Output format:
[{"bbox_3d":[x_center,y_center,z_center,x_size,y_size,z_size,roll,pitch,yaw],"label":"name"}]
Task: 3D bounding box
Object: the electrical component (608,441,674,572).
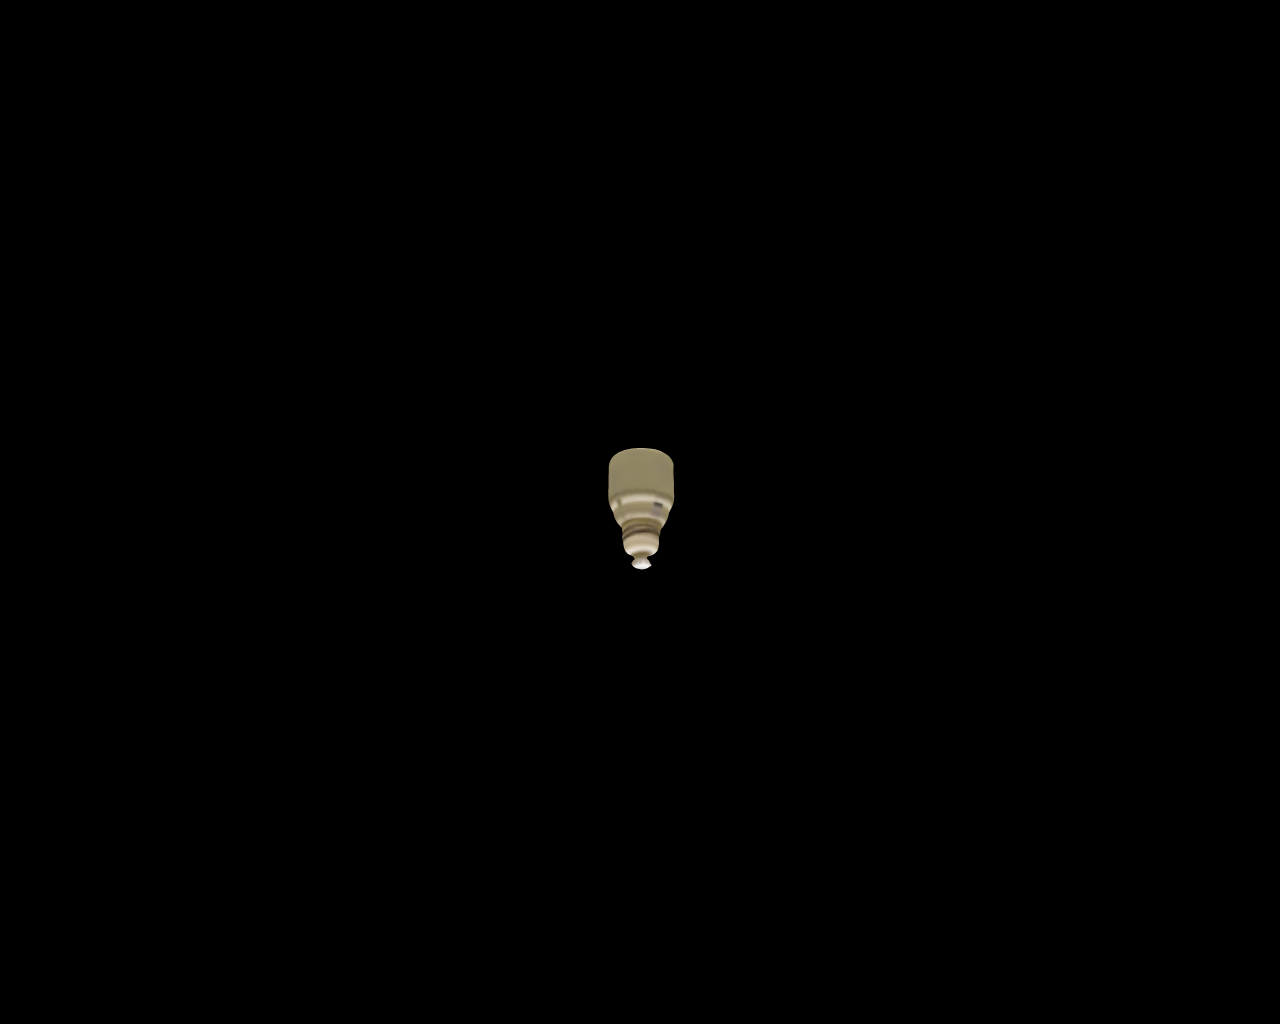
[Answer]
[{"bbox_3d":[0.001,-0.003,0.650,0.040,0.078,0.040,0,-22,0],"label":"electrical component"}]
